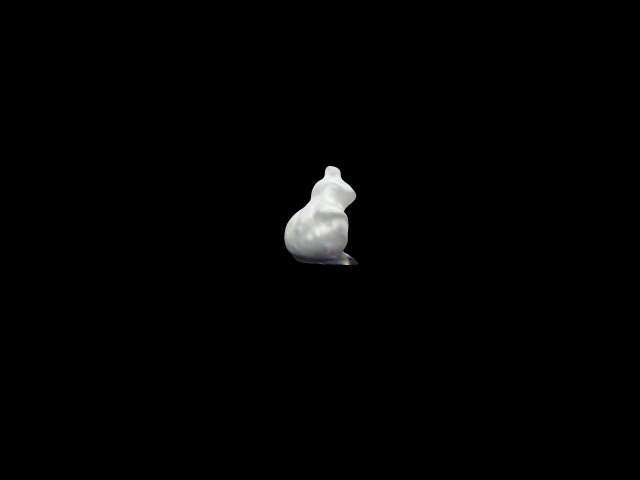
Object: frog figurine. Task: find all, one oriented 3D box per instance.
[{"bbox_3d":[0.003,-0.043,0.850,0.123,0.159,0.138,-1,5,-11],"label":"frog figurine"}]
